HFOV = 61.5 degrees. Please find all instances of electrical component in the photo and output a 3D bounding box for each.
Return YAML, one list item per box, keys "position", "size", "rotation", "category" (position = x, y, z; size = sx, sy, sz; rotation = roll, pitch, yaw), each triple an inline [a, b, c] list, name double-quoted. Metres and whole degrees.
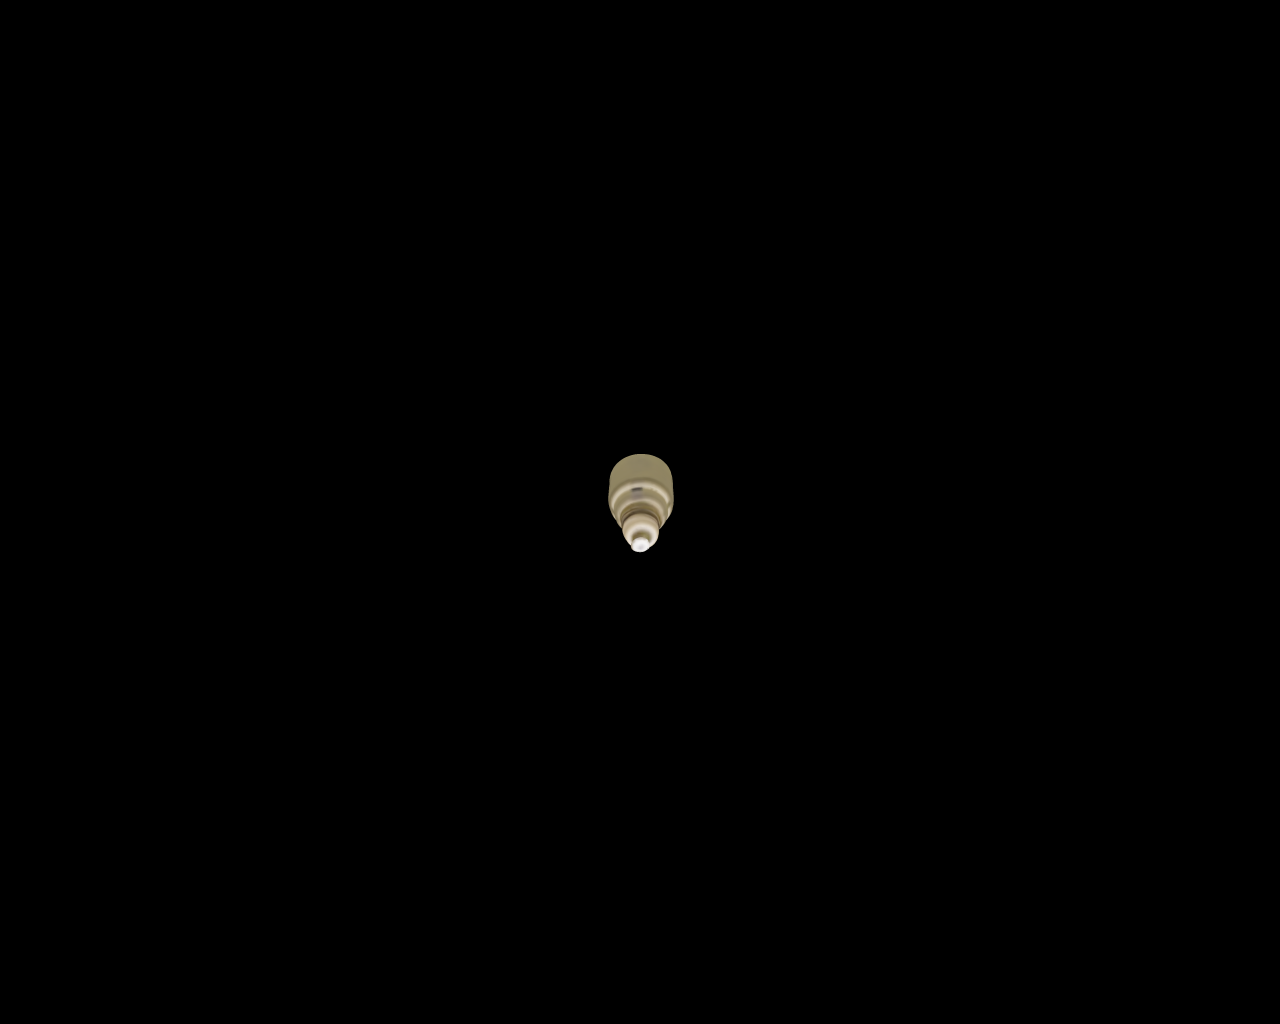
- position: [0.001, -0.003, 0.650]
  size: [0.040, 0.040, 0.078]
  rotation: [0, 37, 0]
  category: "electrical component"
